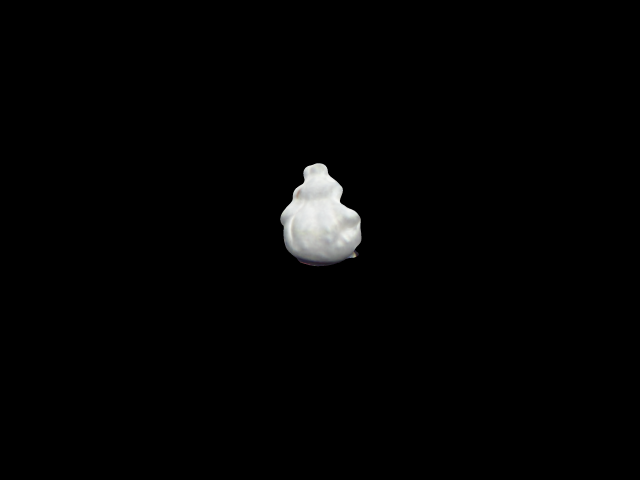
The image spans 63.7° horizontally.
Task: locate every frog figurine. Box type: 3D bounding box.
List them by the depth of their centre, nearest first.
[{"bbox_3d":[0.003,-0.043,0.850,0.138,0.157,0.124,12,22,30],"label":"frog figurine"}]
